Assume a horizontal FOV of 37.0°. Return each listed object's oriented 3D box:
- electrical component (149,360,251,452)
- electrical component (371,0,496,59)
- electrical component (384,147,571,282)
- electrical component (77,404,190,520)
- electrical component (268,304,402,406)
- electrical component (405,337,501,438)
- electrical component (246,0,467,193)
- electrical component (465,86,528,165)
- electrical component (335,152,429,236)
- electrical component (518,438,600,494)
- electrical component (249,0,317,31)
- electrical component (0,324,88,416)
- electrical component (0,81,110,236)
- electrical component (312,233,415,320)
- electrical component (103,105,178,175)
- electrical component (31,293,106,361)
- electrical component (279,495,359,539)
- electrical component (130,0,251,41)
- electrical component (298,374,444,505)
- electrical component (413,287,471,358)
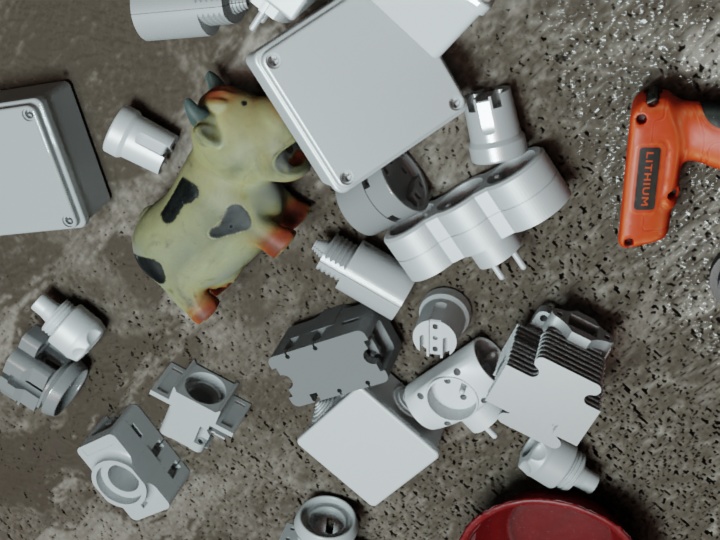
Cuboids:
[{"bbox_3d":[-0.144,0.122,0.946,0.081,0.042,0.063,28,125,2],"label":"electrical component"},{"bbox_3d":[0.038,-0.200,0.666,0.109,0.108,0.056,41,125,-7],"label":"electrical component"},{"bbox_3d":[0.092,-0.026,0.779,0.138,0.052,0.073,-27,107,29],"label":"electrical component"},{"bbox_3d":[-0.210,0.180,0.991,0.050,0.055,0.089,-26,108,28],"label":"electrical component"},{"bbox_3d":[-0.018,0.065,0.864,0.089,0.055,0.050,-19,111,26],"label":"electrical component"},{"bbox_3d":[0.090,0.103,0.858,0.079,0.044,0.077,46,122,-11],"label":"electrical component"},{"bbox_3d":[-0.003,-0.126,0.723,0.109,0.056,0.108,-35,107,-7],"label":"electrical component"},{"bbox_3d":[0.092,-0.101,0.746,0.040,0.040,0.046,-8,110,22],"label":"electrical component"},{"bbox_3d":[0.015,-0.057,0.786,0.047,0.055,0.055,-30,106,33],"label":"electrical component"},{"bbox_3d":[0.162,0.157,0.865,0.062,0.043,0.043,32,123,-3],"label":"electrical component"},{"bbox_3d":[-0.050,-0.190,0.714,0.047,0.083,0.075,38,123,-5],"label":"electrical component"},{"bbox_3d":[-0.283,0.095,0.966,0.057,0.058,0.078,33,123,2],"label":"electrical component"},{"bbox_3d":[-0.272,-0.087,0.860,0.109,0.056,0.108,-4,117,20],"label":"electrical component"},{"bbox_3d":[0.000,0.000,0.829,0.081,0.043,0.043,30,123,0],"label":"electrical component"},{"bbox_3d":[-0.169,-0.099,0.831,0.046,0.040,0.040,27,123,-5],"label":"electrical component"},{"bbox_3d":[-0.257,0.046,0.939,0.062,0.043,0.043,40,122,-6],"label":"electrical component"},{"bbox_3d":[-0.032,0.241,0.968,0.078,0.058,0.057,14,125,10],"label":"electrical component"},{"bbox_3d":[-0.116,-0.187,0.761,0.081,0.043,0.043,0,118,18],"label":"electrical component"},{"bbox_3d":[0.012,0.135,0.898,0.100,0.048,0.100,41,122,-7],"label":"electrical component"},{"bbox_3d":[0.062,0.041,0.830,0.040,0.046,0.040,8,121,14],"label":"electrical component"}]
